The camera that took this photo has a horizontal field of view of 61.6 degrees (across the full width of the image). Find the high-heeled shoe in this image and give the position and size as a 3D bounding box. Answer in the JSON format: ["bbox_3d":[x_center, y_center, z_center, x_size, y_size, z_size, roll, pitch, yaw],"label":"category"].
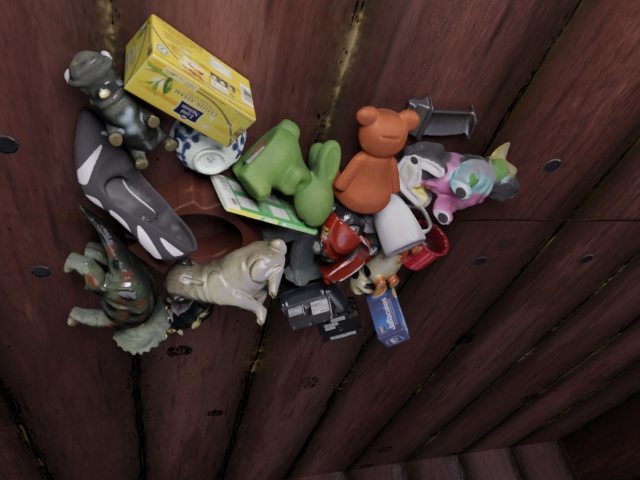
[{"bbox_3d":[-0.277,-0.075,0.818,0.145,0.086,0.248,7,127,27],"label":"high-heeled shoe"}]

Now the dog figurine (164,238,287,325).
[{"bbox_3d":[-0.170,0.050,0.958,0.190,0.121,0.172,19,101,-13],"label":"dog figurine"}]

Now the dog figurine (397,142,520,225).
[{"bbox_3d":[0.265,-0.129,0.995,0.219,0.192,0.108,-32,154,-38],"label":"dog figurine"}]

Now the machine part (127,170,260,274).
[{"bbox_3d":[-0.230,-0.023,0.983,0.201,0.087,0.201,-24,144,15],"label":"machine part"}]

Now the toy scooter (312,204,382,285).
[{"bbox_3d":[0.038,0.020,1.011,0.135,0.075,0.183,-44,144,1],"label":"toy scooter"}]

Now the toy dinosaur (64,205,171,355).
[{"bbox_3d":[-0.369,0.098,1.020,0.192,0.131,0.404,18,145,-8],"label":"toy dinosaur"}]

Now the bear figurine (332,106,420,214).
[{"bbox_3d":[0.084,-0.147,0.917,0.120,0.132,0.195,-4,124,-17],"label":"bear figurine"}]

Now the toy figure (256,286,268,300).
[{"bbox_3d":[-0.155,0.114,1.214,0.064,0.058,0.154,40,130,-2],"label":"toy figure"}]

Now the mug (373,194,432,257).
[{"bbox_3d":[0.153,-0.037,1.024,0.110,0.107,0.081,-24,171,-5],"label":"mug"}]

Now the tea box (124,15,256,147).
[{"bbox_3d":[-0.176,-0.213,0.737,0.068,0.098,0.169,-37,136,28],"label":"tea box"}]

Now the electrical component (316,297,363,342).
[{"bbox_3d":[0.047,0.202,1.392,0.115,0.058,0.134,-16,143,0],"label":"electrical component"}]

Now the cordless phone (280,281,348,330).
[{"bbox_3d":[0.006,0.145,1.252,0.147,0.088,0.184,-19,171,22],"label":"cordless phone"}]

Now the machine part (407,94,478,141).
[{"bbox_3d":[0.205,-0.206,0.919,0.139,0.039,0.084,1,136,-17],"label":"machine part"}]

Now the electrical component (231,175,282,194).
[{"bbox_3d":[-0.111,-0.101,0.969,0.063,0.021,0.094,-30,142,22],"label":"electrical component"}]

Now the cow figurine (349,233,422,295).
[{"bbox_3d":[0.119,0.044,1.156,0.085,0.127,0.194,-1,134,-39],"label":"cow figurine"}]

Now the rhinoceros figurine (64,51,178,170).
[{"bbox_3d":[-0.273,-0.181,0.748,0.073,0.112,0.190,-32,155,-3],"label":"rhinoceros figurine"}]

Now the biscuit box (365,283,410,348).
[{"bbox_3d":[0.143,0.140,1.216,0.063,0.203,0.059,-26,140,14],"label":"biscuit box"}]

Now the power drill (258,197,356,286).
[{"bbox_3d":[-0.002,-0.003,1.077,0.232,0.086,0.207,-14,145,-11],"label":"power drill"}]

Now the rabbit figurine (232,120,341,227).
[{"bbox_3d":[-0.038,-0.104,0.898,0.170,0.121,0.159,45,81,-23],"label":"rabbit figurine"}]

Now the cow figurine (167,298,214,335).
[{"bbox_3d":[-0.304,0.168,1.201,0.167,0.098,0.068,-37,144,28],"label":"cow figurine"}]
